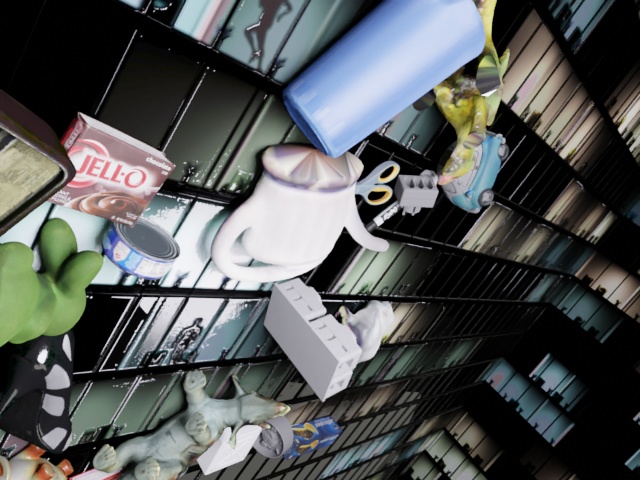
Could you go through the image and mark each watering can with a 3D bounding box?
[{"bbox_3d":[0.002,-0.039,0.771,0.349,0.106,0.219,-9,132,-38],"label":"watering can"}]

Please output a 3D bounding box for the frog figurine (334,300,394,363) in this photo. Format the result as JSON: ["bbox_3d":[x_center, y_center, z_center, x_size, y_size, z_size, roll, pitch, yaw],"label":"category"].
[{"bbox_3d":[0.108,0.202,1.140,0.160,0.124,0.136,-2,108,-32],"label":"frog figurine"}]

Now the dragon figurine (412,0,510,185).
[{"bbox_3d":[0.257,-0.277,0.834,0.245,0.123,0.404,-21,129,-60],"label":"dragon figurine"}]
